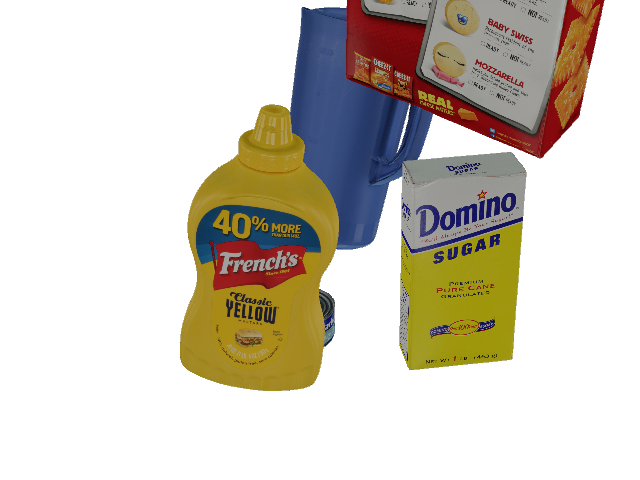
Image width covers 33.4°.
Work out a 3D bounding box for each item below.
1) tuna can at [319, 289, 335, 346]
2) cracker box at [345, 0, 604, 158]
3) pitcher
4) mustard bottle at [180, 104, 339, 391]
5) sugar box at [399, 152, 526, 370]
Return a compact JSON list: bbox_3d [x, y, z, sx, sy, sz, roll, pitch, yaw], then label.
[{"bbox_3d":[-0.028,0.076,1.023,0.086,0.034,0.086,-2,25,1],"label":"tuna can"},{"bbox_3d":[0.102,-0.180,0.699,0.164,0.214,0.072,27,50,25],"label":"cracker box"},{"bbox_3d":[0.033,-0.115,1.114,0.145,0.243,0.149,9,16,-3],"label":"pitcher"},{"bbox_3d":[-0.038,0.004,0.688,0.096,0.192,0.058,9,28,4],"label":"mustard bottle"},{"bbox_3d":[0.113,0.019,0.869,0.093,0.176,0.048,-6,31,-7],"label":"sugar box"}]
